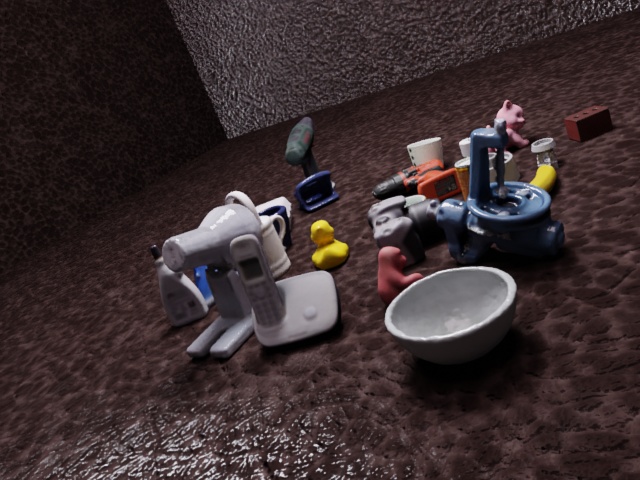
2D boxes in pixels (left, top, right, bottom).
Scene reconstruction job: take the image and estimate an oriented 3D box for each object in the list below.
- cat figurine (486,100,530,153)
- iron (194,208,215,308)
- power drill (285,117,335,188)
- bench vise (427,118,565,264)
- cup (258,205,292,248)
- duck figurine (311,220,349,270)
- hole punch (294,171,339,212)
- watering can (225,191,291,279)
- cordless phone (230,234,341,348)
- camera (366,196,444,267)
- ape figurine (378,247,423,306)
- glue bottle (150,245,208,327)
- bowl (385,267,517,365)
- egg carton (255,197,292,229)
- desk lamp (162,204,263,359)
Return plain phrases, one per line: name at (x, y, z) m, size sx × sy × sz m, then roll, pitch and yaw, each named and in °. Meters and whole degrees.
cat figurine at (0.438, -0.268, 1.353) m, size 0.128 × 0.118 × 0.067 m, roll -31°, pitch 21°, yaw -23°
iron at (-0.239, 0.031, 1.274) m, size 0.118 × 0.142 × 0.258 m, roll -18°, pitch 20°, yaw 15°
power drill at (-0.030, -0.231, 1.644) m, size 0.075 × 0.209 × 0.230 m, roll -16°, pitch 20°, yaw 19°
bench vise at (0.243, -0.066, 0.868) m, size 0.206 × 0.220 × 0.122 m, roll -12°, pitch 22°, yaw 29°
cup at (-0.118, -0.020, 1.346) m, size 0.117 × 0.095 × 0.092 m, roll -14°, pitch 21°, yaw 24°
duck figurine at (0.011, 0.004, 1.150) m, size 0.077 × 0.086 × 0.104 m, roll -21°, pitch 19°, yaw 5°
hole punch at (-0.019, -0.137, 1.559) m, size 0.109 × 0.091 × 0.101 m, roll -27°, pitch 19°, yaw -13°
watering can at (-0.147, -0.008, 1.194) m, size 0.100 × 0.194 × 0.173 m, roll -10°, pitch 23°, yaw 33°
cordless phone at (-0.056, 0.068, 0.897) m, size 0.147 × 0.185 × 0.094 m, roll -18°, pitch 20°, yaw 13°
camera at (0.162, -0.030, 1.047) m, size 0.136 × 0.101 × 0.143 m, roll -21°, pitch 19°, yaw 6°
ape figurine at (0.119, 0.052, 0.888) m, size 0.076 × 0.092 × 0.077 m, roll -24°, pitch 19°, yaw -5°
glue bottle at (-0.290, 0.086, 1.135) m, size 0.078 × 0.173 × 0.037 m, roll -21°, pitch 19°, yaw 5°
bowl at (0.170, 0.104, 0.716) m, size 0.167 × 0.075 × 0.167 m, roll -20°, pitch 19°, yaw 8°
egg carton at (-0.123, -0.057, 1.492) m, size 0.107 × 0.069 × 0.150 m, roll -21°, pitch 19°, yaw 5°
desk lamp at (-0.176, 0.063, 1.004) m, size 0.117 × 0.214 × 0.204 m, roll -9°, pitch 23°, yaw 34°
